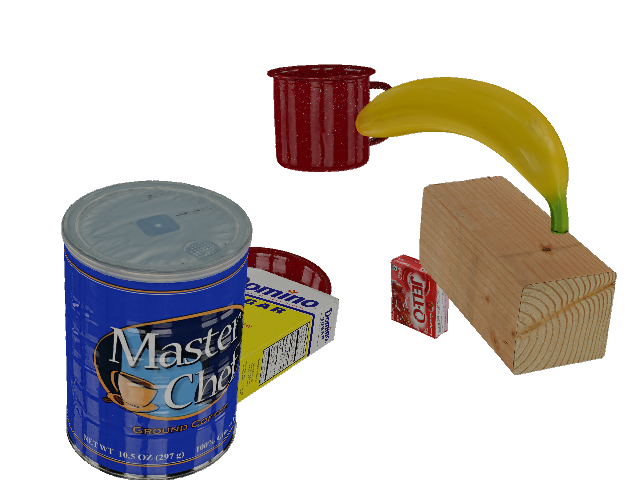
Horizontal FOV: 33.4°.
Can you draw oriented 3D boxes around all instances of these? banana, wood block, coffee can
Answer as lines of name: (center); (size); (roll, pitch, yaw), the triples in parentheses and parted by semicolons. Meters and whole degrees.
banana: (0.095, -0.073, 0.704); (0.037, 0.070, 0.198); (16, 12, -44)
wood block: (0.173, 0.024, 0.984); (0.090, 0.090, 0.206); (-8, 29, -16)
coffee can: (-0.095, 0.050, 0.612); (0.103, 0.140, 0.103); (5, 30, -3)

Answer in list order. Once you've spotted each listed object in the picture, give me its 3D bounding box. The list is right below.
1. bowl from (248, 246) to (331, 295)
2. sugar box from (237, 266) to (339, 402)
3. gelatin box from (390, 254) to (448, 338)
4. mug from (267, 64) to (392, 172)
bowl: (-0.071, 0.067, 1.128); (0.162, 0.055, 0.162); (4, 28, -2)
sugar box: (-0.068, 0.072, 0.809); (0.093, 0.048, 0.175); (19, 27, 25)
gelatin box: (0.124, 0.070, 1.342); (0.073, 0.089, 0.030); (22, 35, 39)
mug: (0.013, -0.107, 0.922); (0.117, 0.081, 0.093); (-7, 17, -20)
